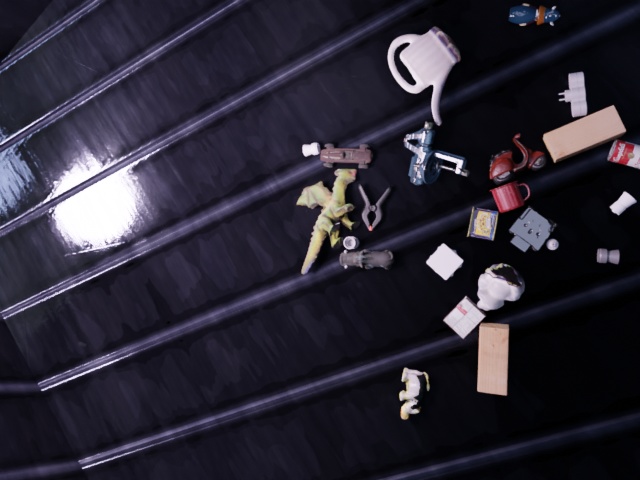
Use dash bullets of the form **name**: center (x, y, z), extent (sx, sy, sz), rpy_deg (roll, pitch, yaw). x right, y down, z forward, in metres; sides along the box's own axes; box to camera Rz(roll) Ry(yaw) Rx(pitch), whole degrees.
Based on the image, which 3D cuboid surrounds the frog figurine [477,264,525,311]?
- **frog figurine**: center (0.581, 0.161, 1.670), extent (0.138, 0.125, 0.155), rpy_deg (16, 130, 12)

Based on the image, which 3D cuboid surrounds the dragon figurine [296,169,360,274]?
- **dragon figurine**: center (0.006, -0.095, 1.895), extent (0.407, 0.121, 0.247), rpy_deg (-47, 57, 11)

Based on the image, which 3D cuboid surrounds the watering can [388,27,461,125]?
- **watering can**: center (0.382, -0.578, 1.757), extent (0.222, 0.104, 0.351), rpy_deg (-36, 76, 15)
